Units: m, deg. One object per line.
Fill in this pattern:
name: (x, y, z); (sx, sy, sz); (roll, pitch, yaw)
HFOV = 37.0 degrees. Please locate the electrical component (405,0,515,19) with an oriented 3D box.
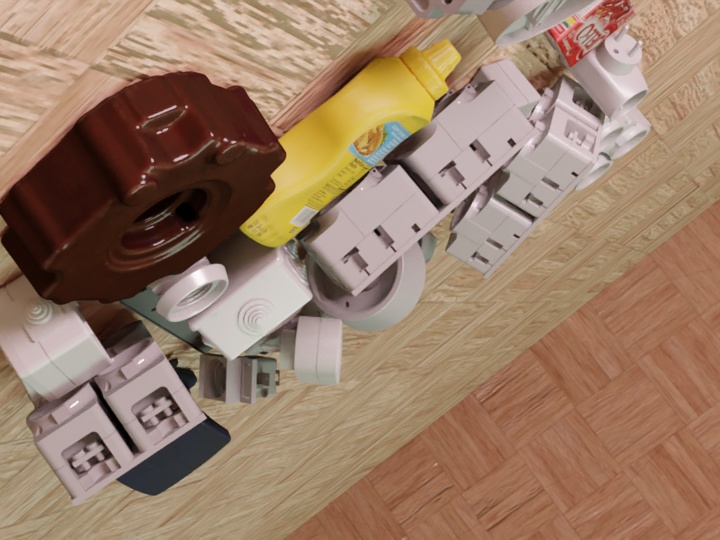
electrical component: (0.070, -0.188, 0.656); (0.057, 0.058, 0.078); (-15, 154, -49)

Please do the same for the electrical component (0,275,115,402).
electrical component: (-0.214, 0.044, 0.720); (0.061, 0.061, 0.096); (-33, 165, -12)

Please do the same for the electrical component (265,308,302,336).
electrical component: (-0.088, 0.020, 0.939); (0.054, 0.059, 0.095); (-27, 163, -31)

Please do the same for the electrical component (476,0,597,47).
electrical component: (0.127, -0.196, 0.748); (0.099, 0.064, 0.099); (-34, 165, -10)

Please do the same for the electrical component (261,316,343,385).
electrical component: (-0.055, 0.075, 0.994); (0.074, 0.052, 0.138); (5, 169, 0)

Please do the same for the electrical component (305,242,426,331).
electrical component: (0.000, 0.000, 0.993); (0.108, 0.108, 0.060); (-40, 159, 12)

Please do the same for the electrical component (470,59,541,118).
electrical component: (0.125, -0.142, 0.944); (0.076, 0.047, 0.083); (-25, 161, -38)

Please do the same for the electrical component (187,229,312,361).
electrical component: (-0.089, 0.013, 0.843); (0.100, 0.048, 0.099); (-38, -151, 6)

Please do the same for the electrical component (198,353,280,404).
electrical component: (-0.115, 0.103, 1.029); (0.064, 0.042, 0.081); (3, 180, -43)

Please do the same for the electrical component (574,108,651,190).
electrical component: (0.247, -0.144, 1.189); (0.105, 0.060, 0.186); (-43, 164, 25)

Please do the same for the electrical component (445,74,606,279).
electrical component: (0.157, -0.092, 1.054); (0.186, 0.060, 0.105); (-52, -168, 45)

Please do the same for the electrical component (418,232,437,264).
electrical component: (0.058, -0.026, 1.162); (0.043, 0.043, 0.081); (-39, 165, 11)

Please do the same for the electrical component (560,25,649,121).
electrical component: (0.230, -0.189, 0.978); (0.043, 0.077, 0.079); (-27, 163, -29)

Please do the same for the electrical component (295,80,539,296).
electrical component: (0.037, -0.069, 0.846); (0.186, 0.060, 0.105); (-42, -170, -4)

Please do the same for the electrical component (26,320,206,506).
electrical component: (-0.191, 0.099, 0.820); (0.105, 0.060, 0.186); (-33, -167, -11)

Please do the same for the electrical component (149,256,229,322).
electrical component: (-0.132, 0.000, 0.780); (0.058, 0.057, 0.078); (-35, 165, -7)

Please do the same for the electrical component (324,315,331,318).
electrical component: (-0.024, 0.017, 1.109); (0.081, 0.043, 0.043); (-44, 164, 26)

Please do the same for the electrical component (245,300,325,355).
electrical component: (-0.084, 0.044, 1.042); (0.055, 0.050, 0.089); (-45, 163, 31)
